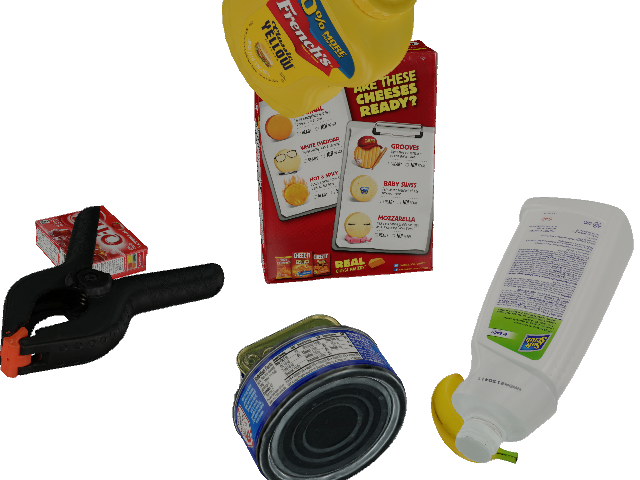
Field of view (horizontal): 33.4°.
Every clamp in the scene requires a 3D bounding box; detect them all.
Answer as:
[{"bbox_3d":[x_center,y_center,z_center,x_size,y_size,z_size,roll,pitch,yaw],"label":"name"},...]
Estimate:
[{"bbox_3d":[-0.159,0.030,0.712,0.120,0.039,0.171,25,32,26],"label":"clamp"}]

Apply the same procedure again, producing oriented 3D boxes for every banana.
[{"bbox_3d":[0.168,0.214,1.280,0.069,0.037,0.198,10,20,-17],"label":"banana"}]

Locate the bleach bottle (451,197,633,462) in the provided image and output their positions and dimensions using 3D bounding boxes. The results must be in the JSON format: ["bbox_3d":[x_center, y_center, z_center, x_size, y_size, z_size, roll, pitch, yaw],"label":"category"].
[{"bbox_3d":[0.165,0.070,0.856,0.103,0.068,0.250,6,46,36],"label":"bleach bottle"}]

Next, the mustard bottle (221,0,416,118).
[{"bbox_3d":[0.006,-0.138,0.654,0.058,0.096,0.192,-32,9,-25],"label":"mustard bottle"}]

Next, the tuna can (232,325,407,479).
[{"bbox_3d":[0.001,0.087,0.545,0.086,0.086,0.034,0,34,-30],"label":"tuna can"}]

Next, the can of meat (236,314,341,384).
[{"bbox_3d":[-0.022,0.125,0.927,0.101,0.084,0.057,-24,47,-28],"label":"can of meat"}]

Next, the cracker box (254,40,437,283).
[{"bbox_3d":[0.022,-0.074,1.000,0.164,0.214,0.072,-4,21,-7],"label":"cracker box"}]

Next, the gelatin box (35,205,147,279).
[{"bbox_3d":[-0.216,0.004,1.004,0.073,0.030,0.089,-16,39,-35],"label":"gelatin box"}]
